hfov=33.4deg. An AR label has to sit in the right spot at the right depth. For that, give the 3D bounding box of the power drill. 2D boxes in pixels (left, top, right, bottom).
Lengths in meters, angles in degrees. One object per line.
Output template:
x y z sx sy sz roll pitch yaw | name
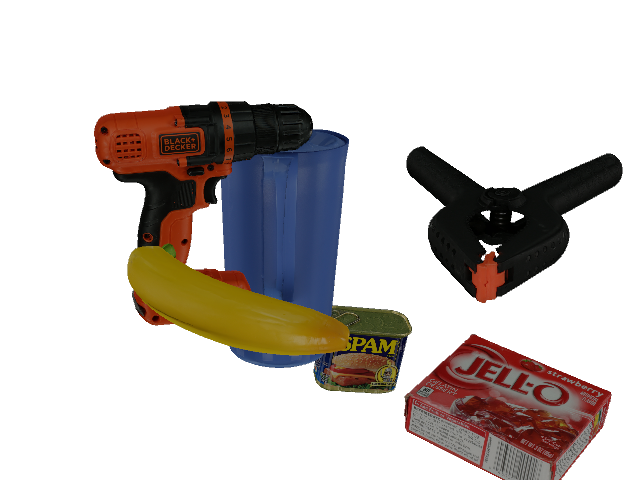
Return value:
-0.096 -0.027 0.916 0.184 0.188 0.057 -5 19 -14 | power drill

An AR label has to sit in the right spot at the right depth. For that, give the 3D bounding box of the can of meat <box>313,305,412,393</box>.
0.046 0.127 1.233 0.102 0.084 0.057 6 24 -12 | can of meat

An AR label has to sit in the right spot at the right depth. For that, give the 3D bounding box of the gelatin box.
0.101 0.093 0.582 0.089 0.030 0.073 23 36 30 | gelatin box

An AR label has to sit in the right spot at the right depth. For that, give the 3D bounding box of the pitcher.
-0.042 0.008 1.108 0.148 0.243 0.145 -14 23 -42 | pitcher

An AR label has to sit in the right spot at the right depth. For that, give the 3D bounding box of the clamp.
0.120 -0.021 0.761 0.165 0.036 0.209 6 28 20 | clamp

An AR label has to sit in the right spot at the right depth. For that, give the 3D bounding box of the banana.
-0.070 0.035 0.697 0.069 0.037 0.198 -24 33 -37 | banana
